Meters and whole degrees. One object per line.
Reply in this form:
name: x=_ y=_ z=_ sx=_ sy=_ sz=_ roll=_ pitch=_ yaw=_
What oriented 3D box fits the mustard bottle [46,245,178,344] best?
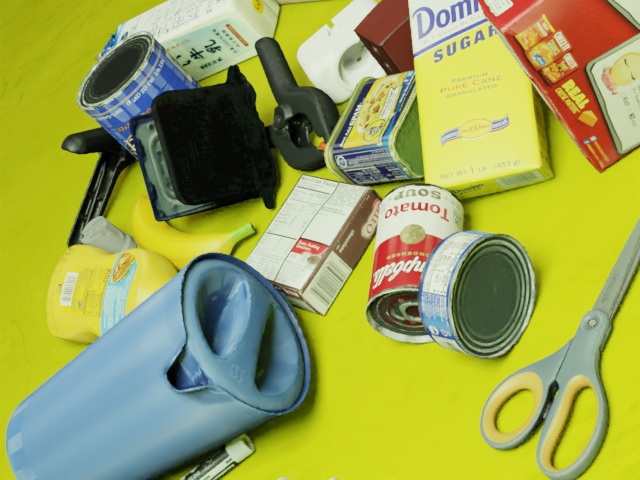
mustard bottle: x=-0.182 y=0.056 z=1.008 sx=0.192 sy=0.058 sz=0.096 roll=2 pitch=75 yaw=44

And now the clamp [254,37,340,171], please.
clamp: x=-0.031 y=-0.107 z=1.020 sx=0.172 sy=0.039 sz=0.120 roll=50 pitch=134 yaw=43

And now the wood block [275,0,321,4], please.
wood block: x=-0.042 y=-0.329 z=1.208 sx=0.207 sy=0.090 sz=0.090 roll=9 pitch=62 yaw=47

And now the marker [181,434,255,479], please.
marker: x=-0.103 y=0.194 z=0.839 sx=0.121 sy=0.020 sz=0.020 roll=-39 pitch=37 yaw=10

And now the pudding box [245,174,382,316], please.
pudding box: x=-0.006 y=0.001 z=0.910 sx=0.090 sy=0.039 sz=0.113 roll=15 pitch=65 yaw=49

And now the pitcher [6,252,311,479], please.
pitcher: x=-0.130 y=0.120 z=0.846 sx=0.243 sy=0.149 sz=0.145 roll=-34 pitch=45 yaw=29

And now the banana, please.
banana: x=-0.141 y=-0.003 z=1.050 sx=0.069 sy=0.037 sz=0.198 roll=-38 pitch=33 yaw=-28

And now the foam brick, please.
foam brick: x=0.078 y=-0.174 z=0.959 sx=0.051 sy=0.078 sz=0.053 roll=-43 pitch=37 yaw=1

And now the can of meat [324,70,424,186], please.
can of meat: x=0.063 y=-0.096 z=0.908 sx=0.084 sy=0.057 sz=0.102 roll=-4 pitch=54 yaw=51

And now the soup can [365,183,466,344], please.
soup can: x=0.073 y=0.016 z=0.795 sx=0.069 sy=0.068 sz=0.102 roll=-18 pitch=44 yaw=32

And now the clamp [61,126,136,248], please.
clamp: x=-0.228 y=-0.095 z=1.176 sx=0.036 sy=0.165 sz=0.209 roll=20 pitch=41 yaw=7

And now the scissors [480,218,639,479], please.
scissors: x=0.163 y=0.065 z=0.706 sx=0.096 sy=0.016 sz=0.201 roll=-8 pitch=51 yaw=40

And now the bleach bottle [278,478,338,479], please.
bleach bottle: x=-0.089 y=0.232 z=0.757 sx=0.251 sy=0.068 sz=0.102 roll=-32 pitch=39 yaw=14

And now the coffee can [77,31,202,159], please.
coffee can: x=-0.162 y=-0.128 z=1.090 sx=0.103 sy=0.140 sz=0.103 roll=-28 pitch=38 yaw=24

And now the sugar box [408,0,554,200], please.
sugar box: x=0.123 y=-0.124 z=0.834 sx=0.093 sy=0.048 sz=0.176 roll=-12 pitch=74 yaw=23

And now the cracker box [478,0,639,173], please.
cracker box: x=0.236 y=-0.170 z=0.732 sx=0.214 sy=0.164 sz=0.072 roll=-36 pitch=40 yaw=13

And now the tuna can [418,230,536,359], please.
tuna can: x=0.107 y=0.036 z=0.728 sx=0.034 sy=0.086 sz=0.086 roll=10 pitch=63 yaw=50
